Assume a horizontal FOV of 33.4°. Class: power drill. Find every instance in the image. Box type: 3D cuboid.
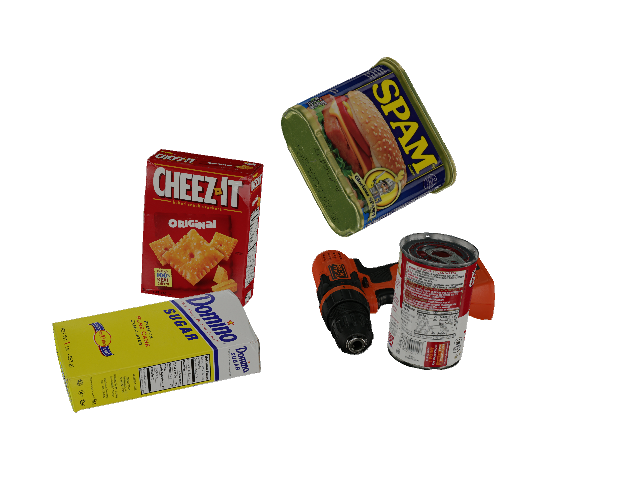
[{"bbox_3d":[0.090,0.059,1.163,0.187,0.057,0.184,-4,28,-8],"label":"power drill"}]

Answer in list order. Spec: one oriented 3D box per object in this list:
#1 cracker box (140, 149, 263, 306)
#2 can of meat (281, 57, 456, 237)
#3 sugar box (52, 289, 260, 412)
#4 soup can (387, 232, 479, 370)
[{"bbox_3d":[-0.179,-0.016,1.595,0.164,0.214,0.072,9,19,8],"label":"cracker box"},{"bbox_3d":[0.031,-0.064,0.742,0.083,0.102,0.058,-28,-1,-22],"label":"can of meat"},{"bbox_3d":[-0.152,0.099,0.990,0.176,0.048,0.093,-13,34,-16],"label":"sugar box"},{"bbox_3d":[0.096,0.053,0.924,0.068,0.102,0.068,5,22,-2],"label":"soup can"}]
